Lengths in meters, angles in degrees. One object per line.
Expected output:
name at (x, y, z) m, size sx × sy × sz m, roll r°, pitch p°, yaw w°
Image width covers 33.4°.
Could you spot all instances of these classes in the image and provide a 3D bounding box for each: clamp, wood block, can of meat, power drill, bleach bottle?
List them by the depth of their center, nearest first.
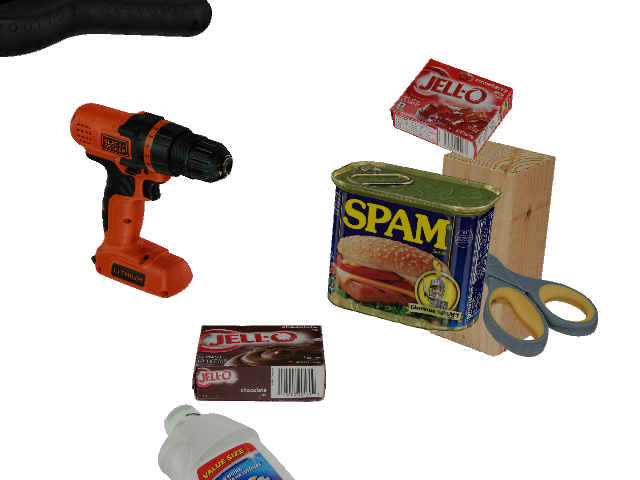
clamp at (-0.164, -0.144, 0.633) m, size 0.171 × 0.039 × 0.120 m, roll -11°, pitch 31°, yaw -29°
can of meat at (0.055, 0.004, 0.663) m, size 0.102 × 0.084 × 0.057 m, roll 14°, pitch 22°, yaw 24°
bleach bottle at (-0.058, 0.201, 0.756) m, size 0.102 × 0.068 × 0.251 m, roll -18°, pitch 34°, yaw -24°
power drill at (-0.169, -0.038, 1.086) m, size 0.185 × 0.188 × 0.057 m, roll 19°, pitch 32°, yaw 25°
wood block at (0.186, 0.007, 1.160) m, size 0.090 × 0.206 × 0.090 m, roll 19°, pitch 26°, yaw 36°

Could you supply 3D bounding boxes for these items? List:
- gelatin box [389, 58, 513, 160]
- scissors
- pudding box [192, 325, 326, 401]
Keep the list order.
gelatin box at (0.120, -0.122, 0.978) m, size 0.089 × 0.073 × 0.030 m, roll 26°, pitch -28°, yaw 24°
scissors at (0.156, 0.025, 0.859) m, size 0.096 × 0.016 × 0.202 m, roll -1°, pitch 34°, yaw -6°
pudding box at (-0.053, 0.106, 0.936) m, size 0.113 × 0.039 × 0.090 m, roll 2°, pitch 18°, yaw -3°
